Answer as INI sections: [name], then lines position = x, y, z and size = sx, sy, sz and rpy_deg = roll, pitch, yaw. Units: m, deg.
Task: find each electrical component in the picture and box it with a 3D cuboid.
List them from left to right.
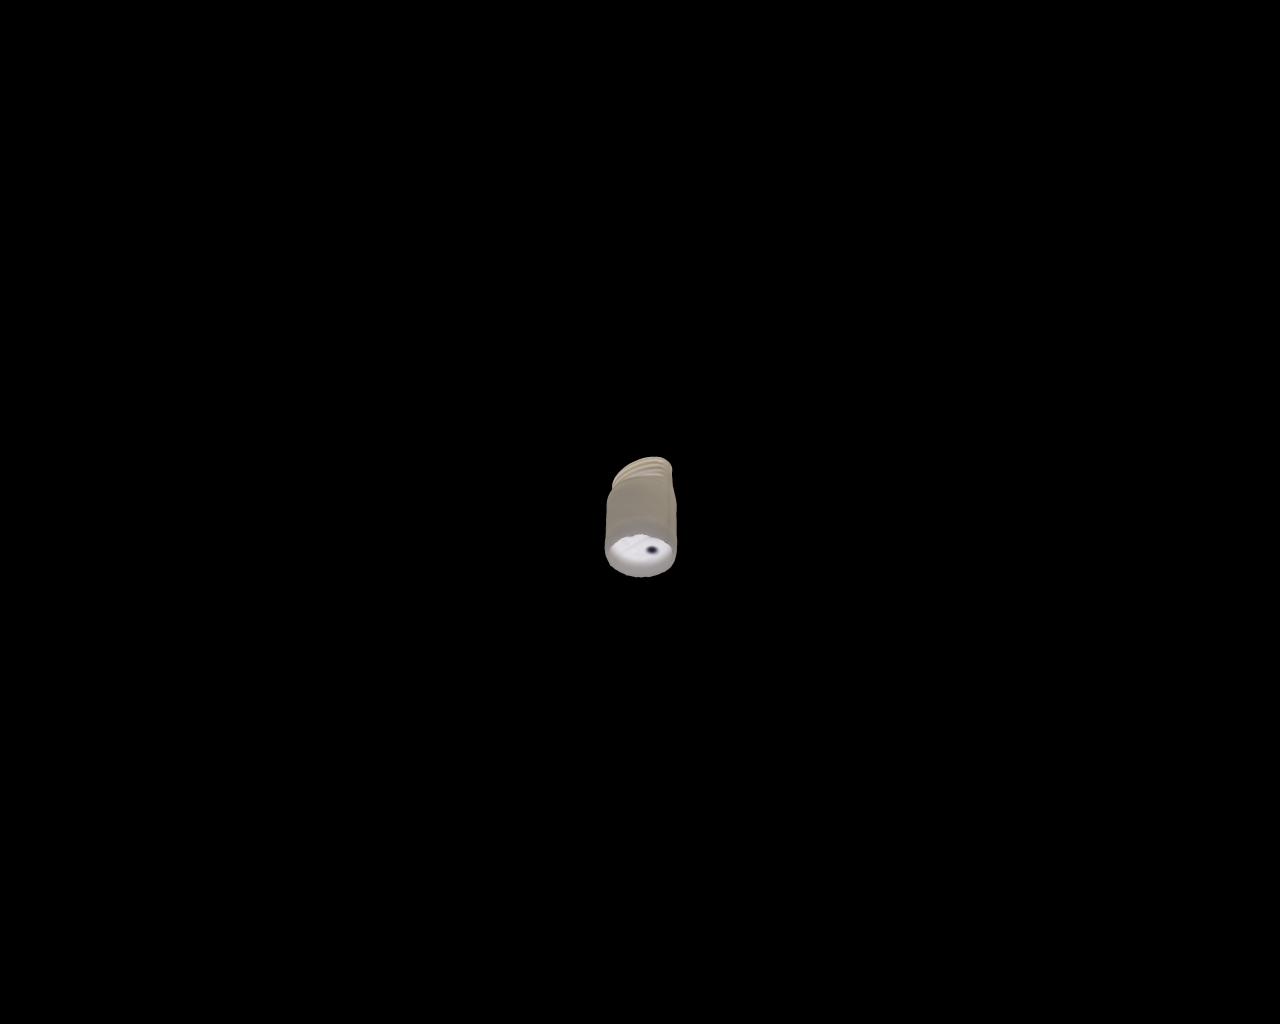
[electrical component]
position = 0.001, -0.003, 0.650
size = 0.043, 0.081, 0.043
rpy_deg = 0, -43, 0
